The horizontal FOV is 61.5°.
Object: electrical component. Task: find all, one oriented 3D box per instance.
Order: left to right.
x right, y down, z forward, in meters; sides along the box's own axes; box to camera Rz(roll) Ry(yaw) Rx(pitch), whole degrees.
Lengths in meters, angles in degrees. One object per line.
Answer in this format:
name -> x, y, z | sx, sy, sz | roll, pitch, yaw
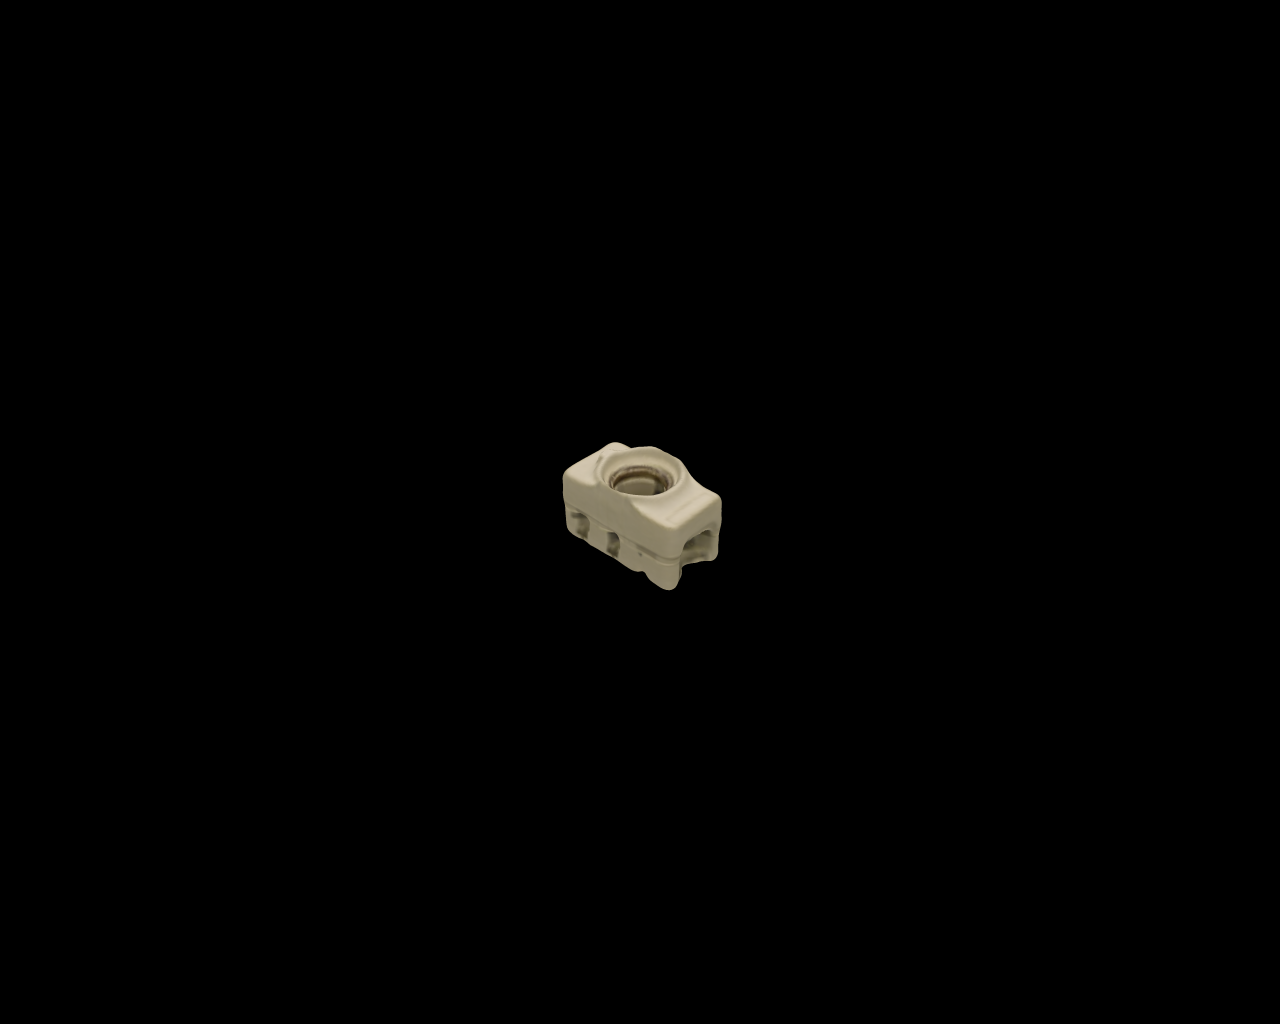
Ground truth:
electrical component -> 0.001, -0.003, 0.650 | 0.089, 0.055, 0.050 | 30, 46, 33
